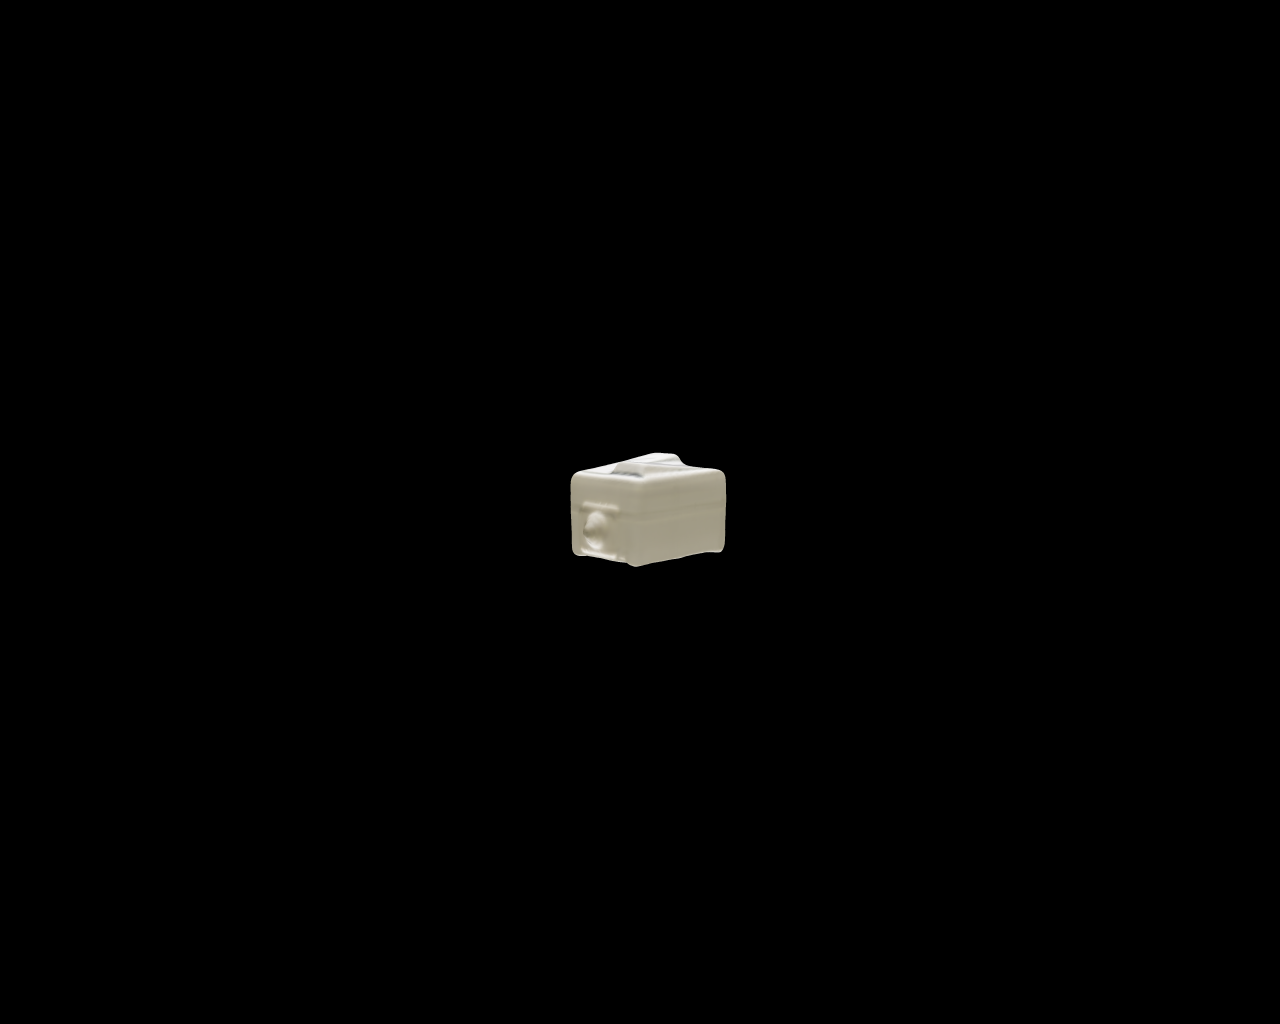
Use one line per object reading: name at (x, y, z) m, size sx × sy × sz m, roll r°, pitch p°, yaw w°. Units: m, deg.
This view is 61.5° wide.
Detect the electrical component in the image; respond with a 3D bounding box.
electrical component at (0.001, -0.003, 0.650) m, size 0.096 × 0.061 × 0.062 m, roll -8°, pitch 12°, yaw -43°
